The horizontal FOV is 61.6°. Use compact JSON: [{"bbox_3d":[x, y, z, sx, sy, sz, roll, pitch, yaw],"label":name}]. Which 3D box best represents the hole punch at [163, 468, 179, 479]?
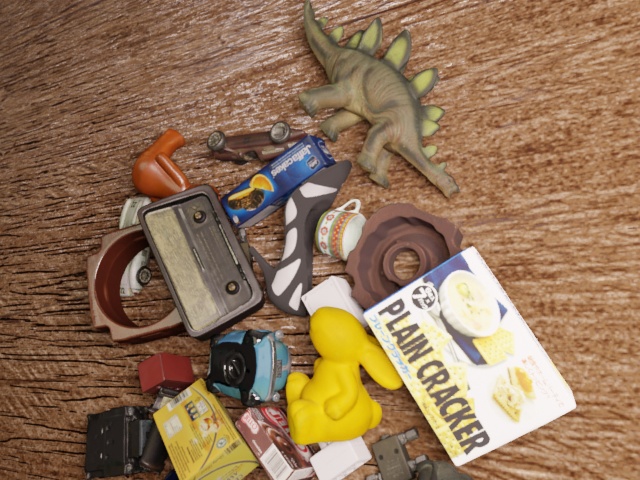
[{"bbox_3d":[-0.193,0.388,0.821,0.142,0.092,0.116,-40,55,18],"label":"hole punch"}]

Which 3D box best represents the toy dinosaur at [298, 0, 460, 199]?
[{"bbox_3d":[0.073,-0.245,0.866,0.198,0.105,0.472,-41,67,4],"label":"toy dinosaur"}]

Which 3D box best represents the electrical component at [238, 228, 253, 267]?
[{"bbox_3d":[-0.156,0.037,0.939,0.078,0.045,0.102,-15,67,-5],"label":"electrical component"}]

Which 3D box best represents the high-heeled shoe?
[{"bbox_3d":[-0.002,-0.003,0.851,0.249,0.086,0.145,-45,79,0],"label":"high-heeled shoe"}]

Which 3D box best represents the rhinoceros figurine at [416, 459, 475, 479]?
[{"bbox_3d":[0.139,0.358,0.623,0.073,0.112,0.190,0,66,27],"label":"rhinoceros figurine"}]

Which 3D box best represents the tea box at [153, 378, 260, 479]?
[{"bbox_3d":[-0.173,0.294,0.798,0.098,0.068,0.170,-36,32,-14],"label":"tea box"}]

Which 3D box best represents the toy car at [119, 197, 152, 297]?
[{"bbox_3d":[-0.366,0.012,1.059,0.074,0.056,0.201,-2,73,29],"label":"toy car"}]

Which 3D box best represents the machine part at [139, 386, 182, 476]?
[{"bbox_3d":[-0.255,0.312,0.883,0.039,0.084,0.138,14,84,61],"label":"machine part"}]

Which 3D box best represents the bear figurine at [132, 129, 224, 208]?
[{"bbox_3d":[-0.247,-0.101,1.006,0.196,0.120,0.132,27,44,9],"label":"bear figurine"}]

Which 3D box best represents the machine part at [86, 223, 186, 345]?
[{"bbox_3d":[-0.298,0.074,0.952,0.201,0.087,0.201,-16,74,6],"label":"machine part"}]

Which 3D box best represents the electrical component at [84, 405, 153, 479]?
[{"bbox_3d":[-0.347,0.351,0.938,0.134,0.058,0.115,-19,68,24],"label":"electrical component"}]

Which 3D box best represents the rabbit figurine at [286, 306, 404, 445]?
[{"bbox_3d":[0.030,0.175,0.720,0.162,0.122,0.173,0,96,6],"label":"rabbit figurine"}]

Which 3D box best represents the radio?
[{"bbox_3d":[-0.187,0.033,0.865,0.131,0.073,0.229,-25,78,-11],"label":"radio"}]

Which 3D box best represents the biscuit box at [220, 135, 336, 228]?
[{"bbox_3d":[-0.070,-0.096,0.905,0.203,0.059,0.063,-33,82,21],"label":"biscuit box"}]

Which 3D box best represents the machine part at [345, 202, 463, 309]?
[{"bbox_3d":[0.125,0.037,0.767,0.179,0.056,0.179,-9,71,27],"label":"machine part"}]

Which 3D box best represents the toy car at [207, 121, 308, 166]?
[{"bbox_3d":[-0.105,-0.163,0.946,0.202,0.089,0.053,1,75,29],"label":"toy car"}]

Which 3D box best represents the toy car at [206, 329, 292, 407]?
[{"bbox_3d":[-0.098,0.192,0.817,0.162,0.103,0.109,-10,73,44],"label":"toy car"}]

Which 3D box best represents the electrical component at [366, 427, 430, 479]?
[{"bbox_3d":[0.098,0.293,0.720,0.094,0.021,0.063,-32,61,19],"label":"electrical component"}]
